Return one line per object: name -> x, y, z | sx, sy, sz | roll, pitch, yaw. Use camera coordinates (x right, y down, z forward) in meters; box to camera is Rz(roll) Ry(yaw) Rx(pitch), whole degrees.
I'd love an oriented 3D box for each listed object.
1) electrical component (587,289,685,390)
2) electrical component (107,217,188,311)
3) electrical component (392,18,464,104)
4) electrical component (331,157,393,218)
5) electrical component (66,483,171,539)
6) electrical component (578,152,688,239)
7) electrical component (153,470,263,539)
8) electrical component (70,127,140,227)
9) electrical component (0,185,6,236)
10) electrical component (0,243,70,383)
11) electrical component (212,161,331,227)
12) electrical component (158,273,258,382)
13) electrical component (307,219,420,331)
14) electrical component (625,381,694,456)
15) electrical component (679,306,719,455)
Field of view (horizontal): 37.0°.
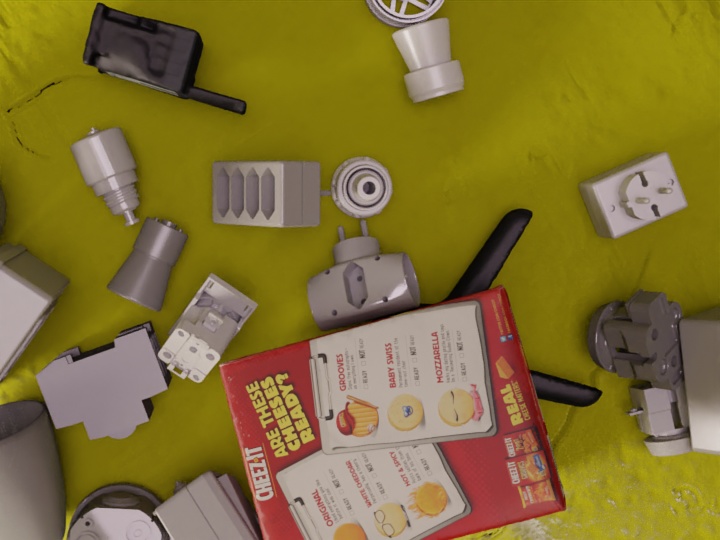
electrical component -> 0.216, 0.053, 0.840 | 0.058, 0.057, 0.078 | -37, 116, -35
electrical component -> -0.158, -0.007, 0.814 | 0.044, 0.044, 0.065 | 25, 87, -7
electrical component -> 0.053, -0.159, 0.820 | 0.045, 0.045, 0.055 | -16, 97, -4
electrical component -> 0.004, -0.062, 0.814 | 0.048, 0.062, 0.048 | -1, 95, -6
electrical component -> -0.185, 0.208, 0.823 | 0.080, 0.051, 0.080 | -1, 95, -6
electrical component -> 0.217, -0.058, 0.830 | 0.066, 0.077, 0.047 | -24, 96, -4
electrical component -> -0.106, 0.194, 0.815 | 0.061, 0.061, 0.096 | -36, 71, -3
electrical component -> -0.186, -0.070, 0.805 | 0.040, 0.040, 0.078 | -23, 97, -4
electrical component -> -0.312, -0.044, 0.783 | 0.108, 0.060, 0.108 | -1, 95, -6
electrical component -> -0.266, 0.041, 0.772 | 0.056, 0.109, 0.108 | 35, 90, -11
electrical component -> -0.057, -0.058, 0.808 | 0.076, 0.083, 0.047 | -4, 97, -44
electrical component -> -0.116, 0.045, 0.804 | 0.042, 0.063, 0.081 | 35, 133, -7
electrical component -> 0.000, 0.000, 0.825 | 0.077, 0.043, 0.079 | -15, 70, 14
electrical component -> 0.249, 0.117, 0.865 | 0.066, 0.048, 0.055 | -13, 88, -5
electrical component -> 0.306, 0.081, 0.839 | 0.109, 0.056, 0.108 | -12, 97, -38
